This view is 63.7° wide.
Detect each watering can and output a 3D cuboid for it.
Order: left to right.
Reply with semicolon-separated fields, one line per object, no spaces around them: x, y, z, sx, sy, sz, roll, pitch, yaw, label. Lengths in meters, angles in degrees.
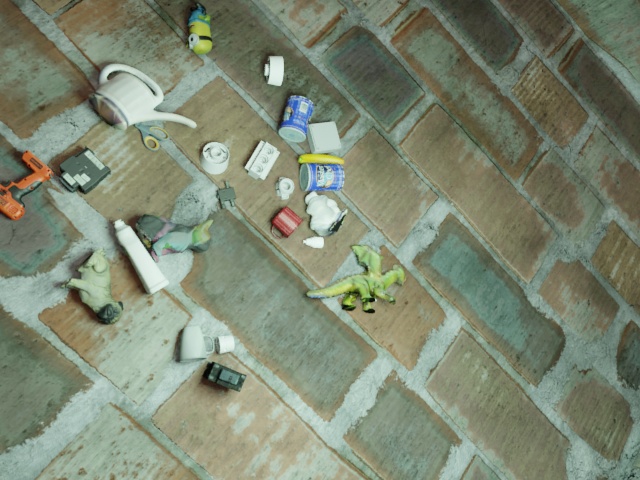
-0.597;-0.440;1.693;0.347;0.102;0.228;39;57;-2;watering can

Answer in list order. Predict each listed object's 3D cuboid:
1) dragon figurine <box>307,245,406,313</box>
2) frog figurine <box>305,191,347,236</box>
0.148;0.129;1.890;0.409;0.120;0.248;13;57;-20;dragon figurine
0.006;-0.094;1.876;0.160;0.121;0.138;33;79;18;frog figurine
